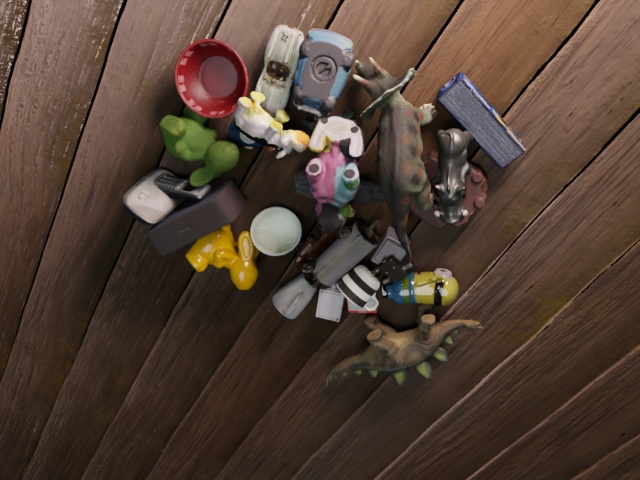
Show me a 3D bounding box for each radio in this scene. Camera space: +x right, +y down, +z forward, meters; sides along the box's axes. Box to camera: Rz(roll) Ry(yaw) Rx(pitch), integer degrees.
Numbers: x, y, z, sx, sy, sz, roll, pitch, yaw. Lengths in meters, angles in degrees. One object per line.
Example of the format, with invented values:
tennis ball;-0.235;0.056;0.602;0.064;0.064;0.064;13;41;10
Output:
radio;-0.292;-0.055;1.282;0.230;0.131;0.073;-22;111;23

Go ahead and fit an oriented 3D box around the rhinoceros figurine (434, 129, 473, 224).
rhinoceros figurine;0.264;-0.126;1.059;0.073;0.112;0.190;1;113;13

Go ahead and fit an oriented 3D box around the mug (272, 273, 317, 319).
mug;-0.060;0.138;1.350;0.081;0.109;0.107;41;105;-4

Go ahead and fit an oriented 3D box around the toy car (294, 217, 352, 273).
toy car;-0.003;-0.004;1.260;0.053;0.089;0.202;18;130;-40

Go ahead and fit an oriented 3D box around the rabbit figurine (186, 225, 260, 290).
rabbit figurine;-0.213;0.040;1.325;0.162;0.122;0.173;-44;81;7

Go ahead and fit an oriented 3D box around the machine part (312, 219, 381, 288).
machine part;0.058;0.032;1.276;0.079;0.079;0.243;40;119;-9

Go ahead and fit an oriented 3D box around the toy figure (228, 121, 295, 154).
toy figure;-0.124;-0.227;1.193;0.155;0.058;0.064;13;137;5

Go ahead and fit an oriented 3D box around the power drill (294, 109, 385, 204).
power drill;0.050;-0.177;1.172;0.232;0.086;0.207;-1;124;15

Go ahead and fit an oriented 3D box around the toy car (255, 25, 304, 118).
toy car;-0.088;-0.342;1.122;0.073;0.056;0.201;22;120;1

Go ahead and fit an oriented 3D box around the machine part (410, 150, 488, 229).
machine part;0.270;-0.108;1.162;0.180;0.056;0.179;7;119;12

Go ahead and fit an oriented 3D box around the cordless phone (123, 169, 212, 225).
cordless phone;-0.349;-0.093;1.249;0.184;0.146;0.088;11;136;33

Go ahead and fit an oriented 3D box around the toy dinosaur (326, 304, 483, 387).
toy dinosaur;0.189;0.281;1.366;0.472;0.105;0.198;-19;115;27

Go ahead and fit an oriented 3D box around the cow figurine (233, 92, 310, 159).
cow figurine;-0.105;-0.224;1.125;0.167;0.068;0.098;38;136;0

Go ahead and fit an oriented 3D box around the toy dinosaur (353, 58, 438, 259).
toy dinosaur;0.152;-0.166;1.047;0.131;0.192;0.404;-8;85;30

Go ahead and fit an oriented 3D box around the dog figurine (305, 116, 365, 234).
dog figurine;0.032;-0.122;1.110;0.109;0.191;0.219;7;156;6

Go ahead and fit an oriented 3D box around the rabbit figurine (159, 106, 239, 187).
rabbit figurine;-0.259;-0.194;1.188;0.170;0.121;0.159;30;130;18

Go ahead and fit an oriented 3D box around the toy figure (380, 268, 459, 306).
toy figure;0.236;0.115;1.275;0.180;0.082;0.089;-9;109;16

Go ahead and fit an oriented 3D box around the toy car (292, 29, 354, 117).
toy car;0.007;-0.332;1.076;0.109;0.103;0.161;16;110;2

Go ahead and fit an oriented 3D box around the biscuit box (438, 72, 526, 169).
biscuit box;0.323;-0.239;1.076;0.202;0.059;0.063;44;120;-12

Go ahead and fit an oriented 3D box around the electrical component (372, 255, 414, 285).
electrical component;0.168;0.065;1.232;0.063;0.021;0.094;43;127;-12
